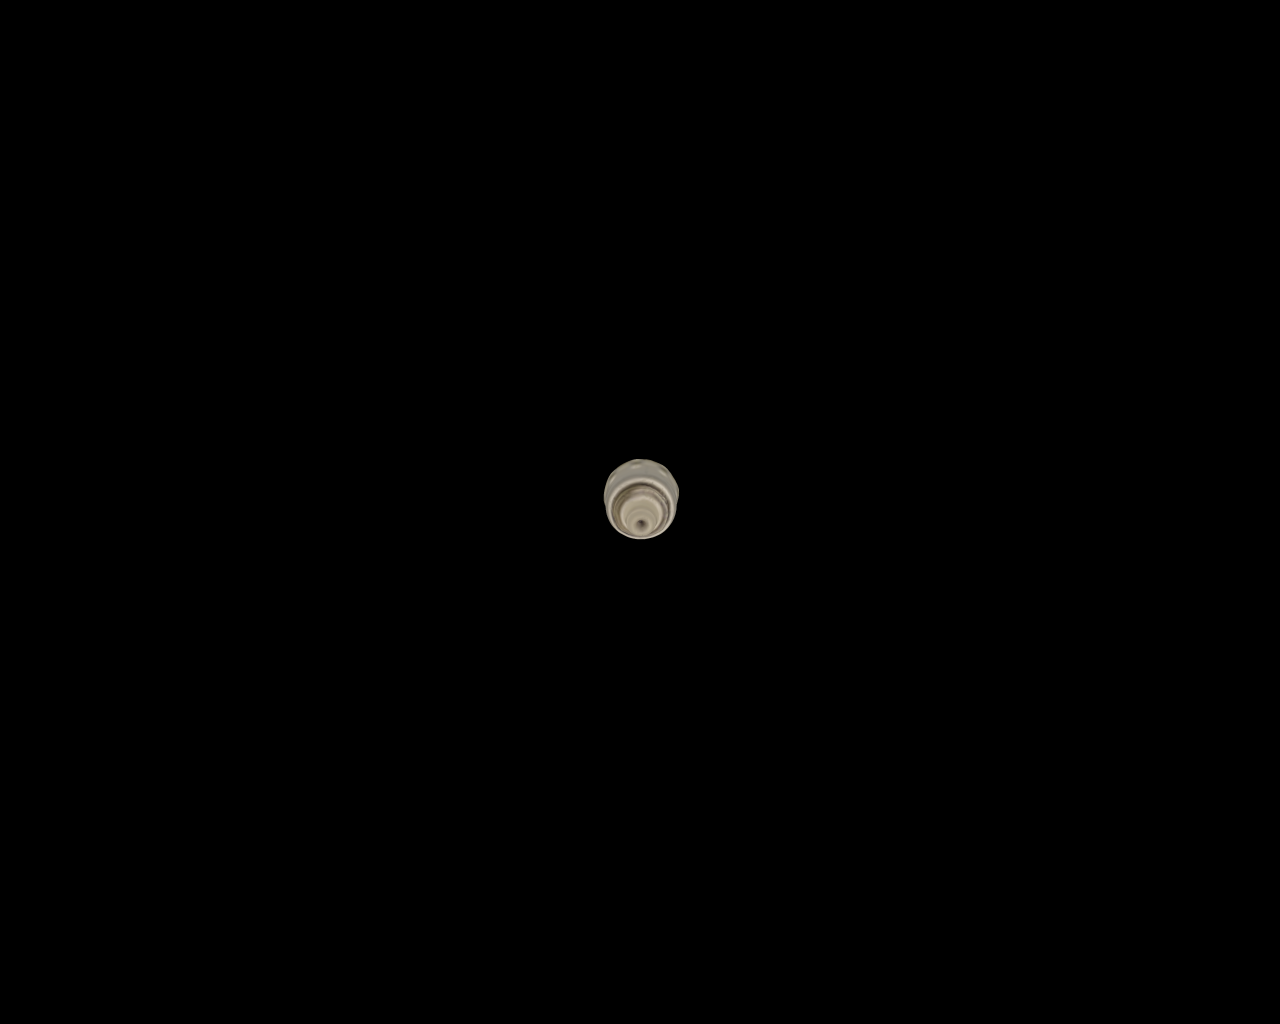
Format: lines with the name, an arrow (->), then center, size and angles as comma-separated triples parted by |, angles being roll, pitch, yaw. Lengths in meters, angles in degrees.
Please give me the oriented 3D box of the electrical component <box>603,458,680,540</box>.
electrical component -> 0.001, -0.003, 0.650 | 0.048, 0.048, 0.062 | 0, 21, 0
